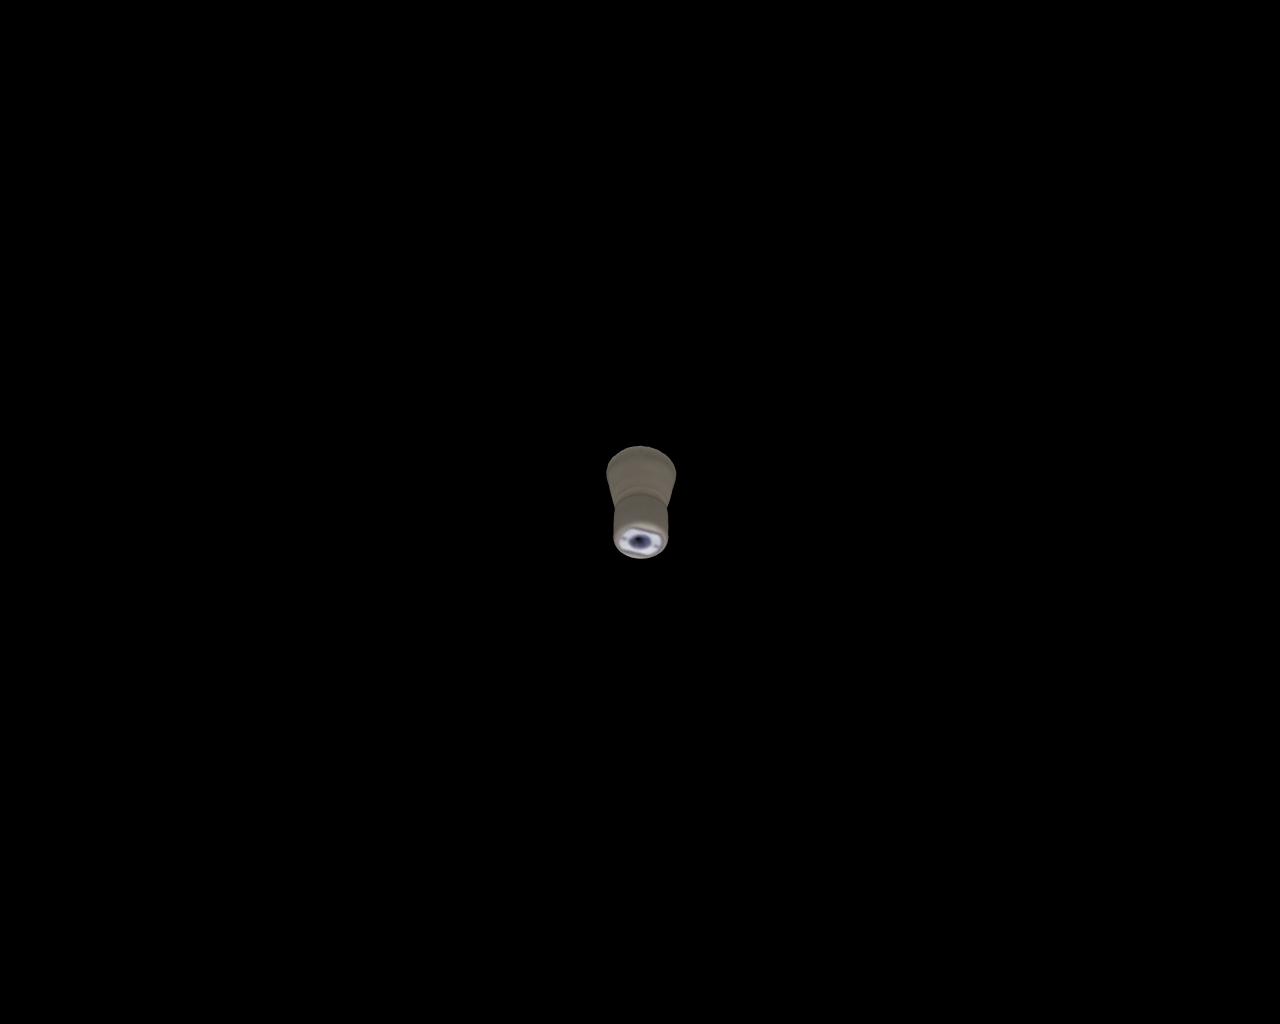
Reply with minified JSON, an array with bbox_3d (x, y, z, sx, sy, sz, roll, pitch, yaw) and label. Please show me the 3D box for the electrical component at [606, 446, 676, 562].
[{"bbox_3d":[0.001,-0.003,0.650,0.044,0.044,0.065,0,44,0],"label":"electrical component"}]
